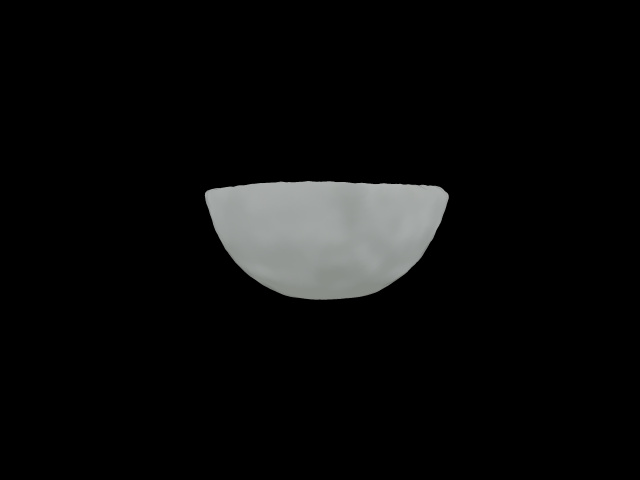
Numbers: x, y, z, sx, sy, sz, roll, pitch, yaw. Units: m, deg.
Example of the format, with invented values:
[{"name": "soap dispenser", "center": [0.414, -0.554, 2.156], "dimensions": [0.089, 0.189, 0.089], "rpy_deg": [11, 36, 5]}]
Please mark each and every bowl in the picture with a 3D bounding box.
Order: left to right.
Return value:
[{"name": "bowl", "center": [0.004, 0.001, 0.400], "dimensions": [0.167, 0.075, 0.167], "rpy_deg": [0, 2, 0]}]
